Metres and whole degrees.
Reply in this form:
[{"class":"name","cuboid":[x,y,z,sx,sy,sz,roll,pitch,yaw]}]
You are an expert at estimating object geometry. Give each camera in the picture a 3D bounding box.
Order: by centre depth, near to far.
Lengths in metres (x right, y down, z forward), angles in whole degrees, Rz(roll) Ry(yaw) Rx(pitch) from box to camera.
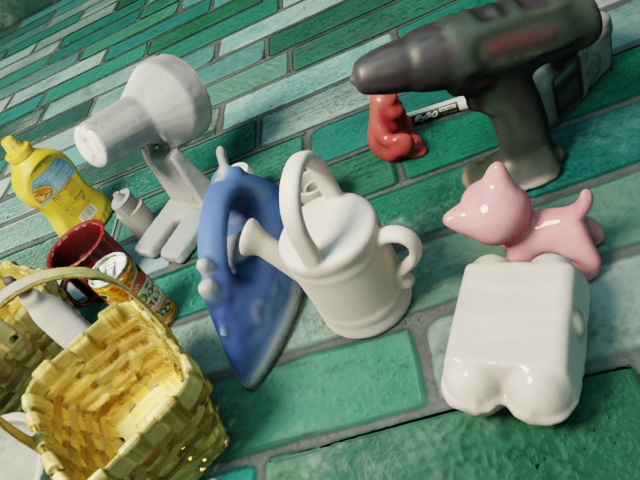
[{"class":"camera","cuboid":[0.251,-0.220,0.686,0.143,0.101,0.136,-44,42,-13]}]

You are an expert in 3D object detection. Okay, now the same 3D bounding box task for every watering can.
[{"class":"watering can","cuboid":[0.004,0.004,0.544,0.172,0.195,0.101,-20,42,13]}]

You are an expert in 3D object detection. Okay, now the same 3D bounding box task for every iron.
[{"class":"iron","cuboid":[-0.092,0.018,0.629,0.118,0.142,0.258,-16,43,17]}]

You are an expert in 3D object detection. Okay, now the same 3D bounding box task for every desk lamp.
[{"class":"desk lamp","cuboid":[-0.217,-0.113,0.779,0.117,0.214,0.203,5,53,35]}]

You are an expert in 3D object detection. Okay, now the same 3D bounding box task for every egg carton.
[{"class":"egg carton","cuboid":[0.162,0.077,0.470,0.107,0.070,0.150,-2,49,30]}]

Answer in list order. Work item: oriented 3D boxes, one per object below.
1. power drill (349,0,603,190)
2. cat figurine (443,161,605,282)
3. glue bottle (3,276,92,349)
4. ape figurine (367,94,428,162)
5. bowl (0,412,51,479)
[{"class":"power drill","cuboid":[0.167,-0.137,0.572,0.229,0.209,0.075,-26,41,7]},{"class":"cat figurine","cuboid":[0.183,-0.020,0.517,0.127,0.118,0.067,-3,48,29]},{"class":"glue bottle","cuboid":[-0.292,0.095,0.652,0.037,0.174,0.077,-47,43,-17]},{"class":"ape figurine","cuboid":[0.090,-0.149,0.721,0.076,0.092,0.078,-1,49,31]},{"class":"bowl","cuboid":[-0.321,0.266,0.576,0.167,0.075,0.167,-17,43,17]}]
